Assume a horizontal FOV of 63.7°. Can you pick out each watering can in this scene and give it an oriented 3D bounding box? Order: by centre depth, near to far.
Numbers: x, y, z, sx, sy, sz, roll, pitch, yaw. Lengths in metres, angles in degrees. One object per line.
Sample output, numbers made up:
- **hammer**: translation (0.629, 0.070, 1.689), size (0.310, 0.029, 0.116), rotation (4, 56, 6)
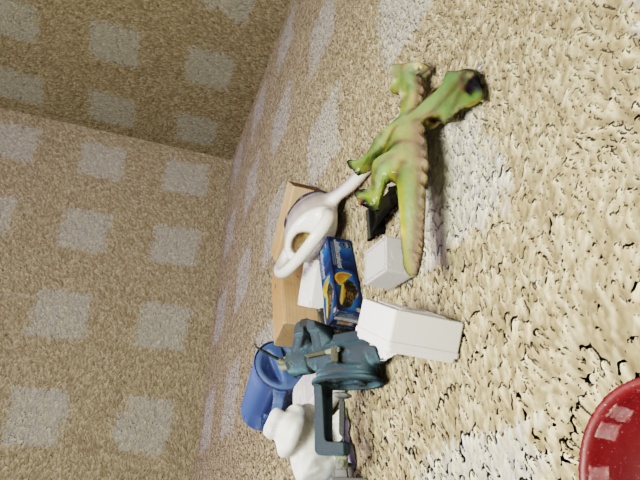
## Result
- **watering can**: translation (0.004, -0.060, 1.189), size (0.345, 0.103, 0.228), rotation (-51, 15, 12)

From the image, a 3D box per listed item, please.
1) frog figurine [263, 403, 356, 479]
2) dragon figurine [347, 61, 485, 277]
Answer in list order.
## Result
- **frog figurine**: translation (-0.029, 0.364, 0.927), size (0.120, 0.159, 0.140), rotation (126, 150, -56)
- **dragon figurine**: translation (0.159, -0.157, 0.793), size (0.238, 0.121, 0.420), rotation (-57, 28, 31)
